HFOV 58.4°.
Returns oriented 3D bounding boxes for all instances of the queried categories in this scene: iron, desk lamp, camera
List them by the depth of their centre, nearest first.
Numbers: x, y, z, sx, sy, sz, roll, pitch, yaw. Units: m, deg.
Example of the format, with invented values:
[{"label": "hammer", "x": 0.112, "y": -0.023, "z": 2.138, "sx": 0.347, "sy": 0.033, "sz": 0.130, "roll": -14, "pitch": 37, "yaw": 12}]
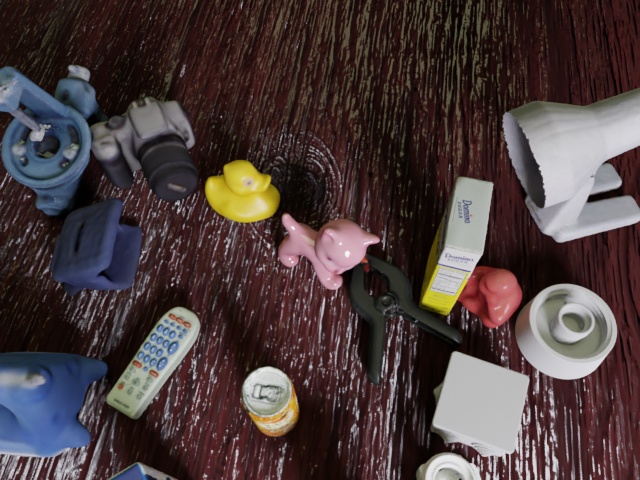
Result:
[{"label": "iron", "x": -0.382, "y": 0.164, "z": 0.627, "sx": 0.258, "sy": 0.141, "sz": 0.118, "roll": 2, "pitch": 61, "yaw": 3}, {"label": "desk lamp", "x": 0.317, "y": -0.094, "z": 0.699, "sx": 0.203, "sy": 0.214, "sz": 0.118, "roll": -14, "pitch": 61, "yaw": -5}, {"label": "camera", "x": -0.239, "y": -0.122, "z": 0.802, "sx": 0.143, "sy": 0.101, "sz": 0.136, "roll": -23, "pitch": 63, "yaw": -10}]

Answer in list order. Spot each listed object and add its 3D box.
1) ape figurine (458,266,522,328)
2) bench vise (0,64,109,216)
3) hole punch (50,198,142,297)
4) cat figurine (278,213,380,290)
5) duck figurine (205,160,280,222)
[{"label": "ape figurine", "x": 0.210, "y": 0.061, "z": 0.688, "sx": 0.076, "sy": 0.092, "sz": 0.078, "roll": -1, "pitch": 61, "yaw": 2}, {"label": "bench vise", "x": -0.372, "y": -0.167, "z": 0.764, "sx": 0.121, "sy": 0.220, "sz": 0.207, "roll": -11, "pitch": 61, "yaw": -4}, {"label": "hole punch", "x": -0.295, "y": 0.008, "z": 0.738, "sx": 0.101, "sy": 0.091, "sz": 0.108, "roll": -1, "pitch": 61, "yaw": 2}, {"label": "cat figurine", "x": 0.007, "y": 0.003, "z": 0.714, "sx": 0.127, "sy": 0.118, "sz": 0.067, "roll": 25, "pitch": 65, "yaw": 16}, {"label": "duck figurine", "x": -0.109, "y": -0.076, "z": 0.780, "sx": 0.104, "sy": 0.086, "sz": 0.077, "roll": 10, "pitch": 62, "yaw": 8}]
